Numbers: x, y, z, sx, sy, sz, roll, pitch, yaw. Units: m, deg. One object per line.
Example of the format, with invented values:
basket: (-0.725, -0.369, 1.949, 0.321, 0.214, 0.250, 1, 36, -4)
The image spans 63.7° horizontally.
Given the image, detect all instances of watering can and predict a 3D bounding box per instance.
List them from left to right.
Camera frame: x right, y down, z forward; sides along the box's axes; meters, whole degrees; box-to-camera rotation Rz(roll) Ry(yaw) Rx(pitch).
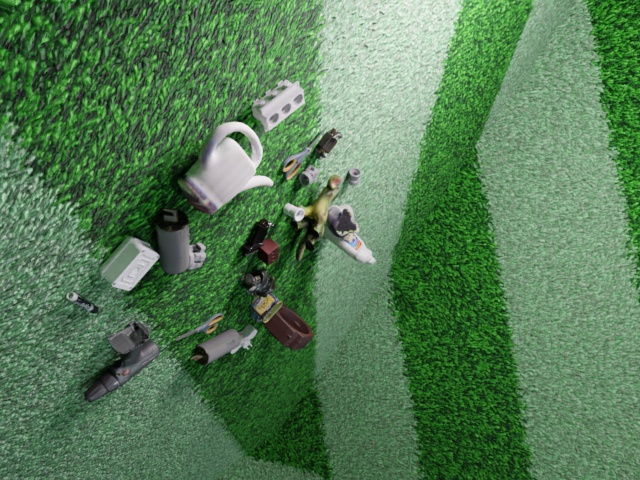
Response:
watering can: (-0.219, -0.149, 1.258, 0.226, 0.105, 0.342, -46, 159, -9)

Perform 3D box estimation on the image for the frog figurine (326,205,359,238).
frog figurine: (0.077, -0.083, 1.997, 0.122, 0.136, 0.162, -50, -157, 7)

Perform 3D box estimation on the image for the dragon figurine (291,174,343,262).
dragon figurine: (0.006, -0.093, 1.855, 0.247, 0.123, 0.401, -48, 170, -31)
